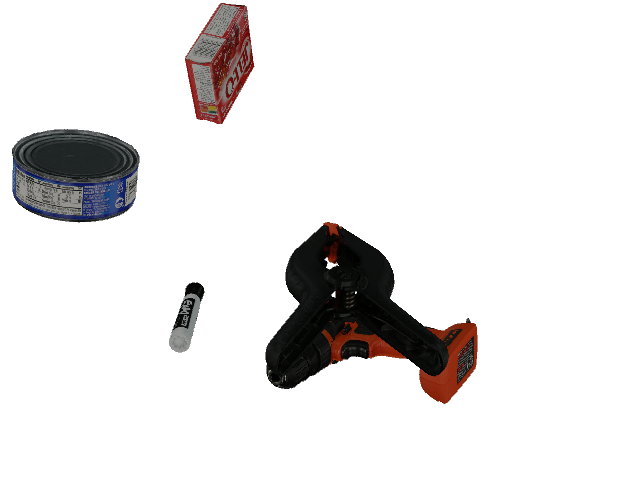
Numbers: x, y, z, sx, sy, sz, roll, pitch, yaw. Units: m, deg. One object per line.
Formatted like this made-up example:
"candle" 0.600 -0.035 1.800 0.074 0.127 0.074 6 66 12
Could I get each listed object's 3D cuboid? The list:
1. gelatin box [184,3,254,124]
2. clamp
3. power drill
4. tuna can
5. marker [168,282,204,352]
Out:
"gelatin box" -0.091 -0.165 0.989 0.030 0.089 0.073 13 -40 14
"clamp" 0.027 0.043 0.754 0.120 0.039 0.171 10 33 -4
"power drill" 0.057 0.117 1.116 0.188 0.057 0.184 10 26 27
"tuna can" -0.169 -0.045 0.738 0.086 0.034 0.086 7 26 -4
"marker" -0.124 0.069 1.001 0.020 0.020 0.121 0 21 1
